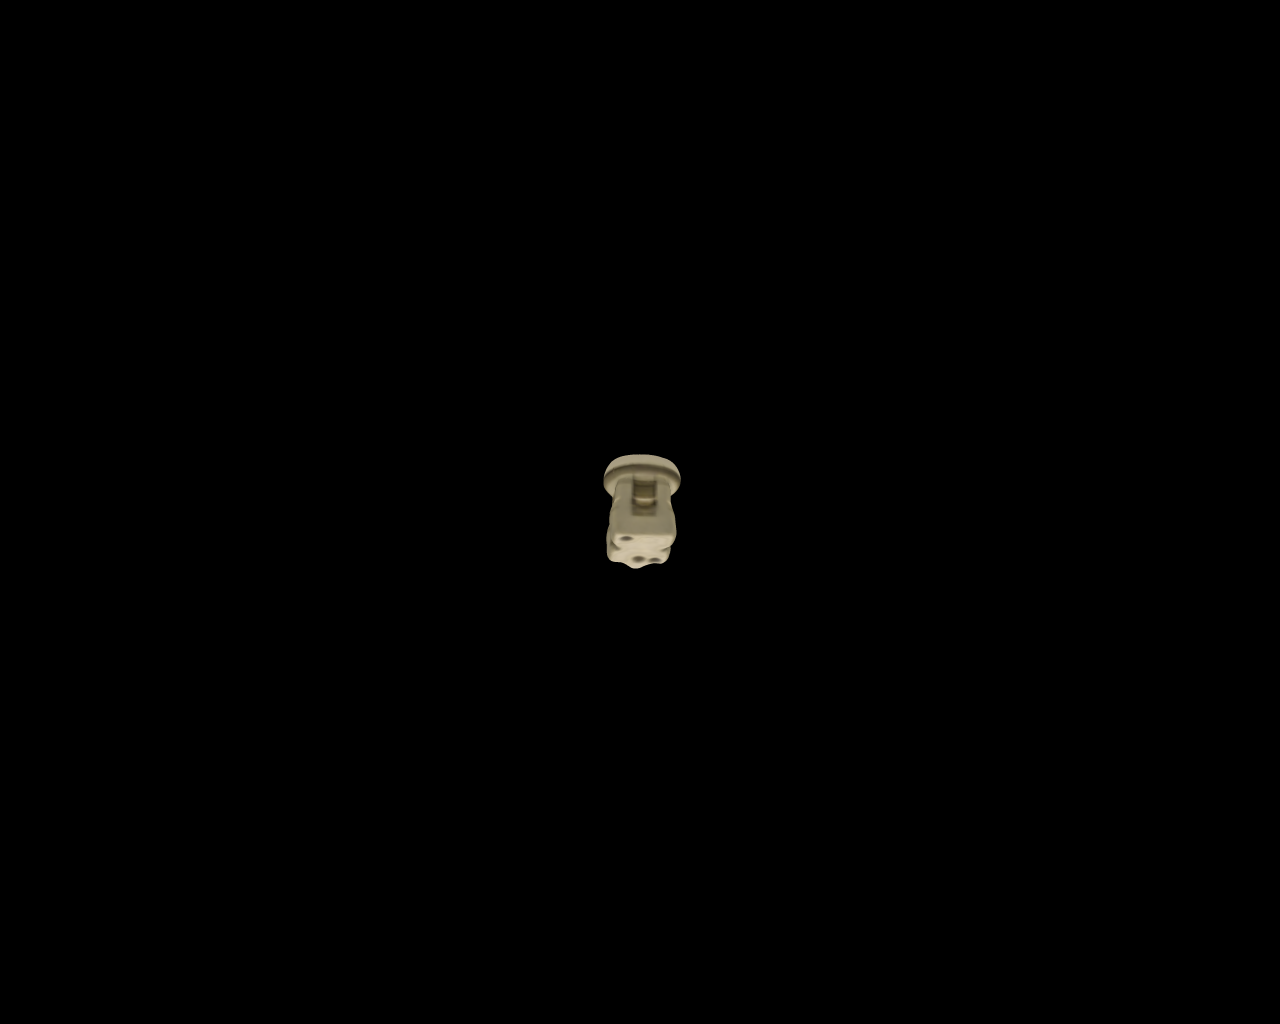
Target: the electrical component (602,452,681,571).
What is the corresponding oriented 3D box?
[{"bbox_3d":[0.001,-0.003,0.650,0.048,0.055,0.066,3,-26,-7],"label":"electrical component"}]
